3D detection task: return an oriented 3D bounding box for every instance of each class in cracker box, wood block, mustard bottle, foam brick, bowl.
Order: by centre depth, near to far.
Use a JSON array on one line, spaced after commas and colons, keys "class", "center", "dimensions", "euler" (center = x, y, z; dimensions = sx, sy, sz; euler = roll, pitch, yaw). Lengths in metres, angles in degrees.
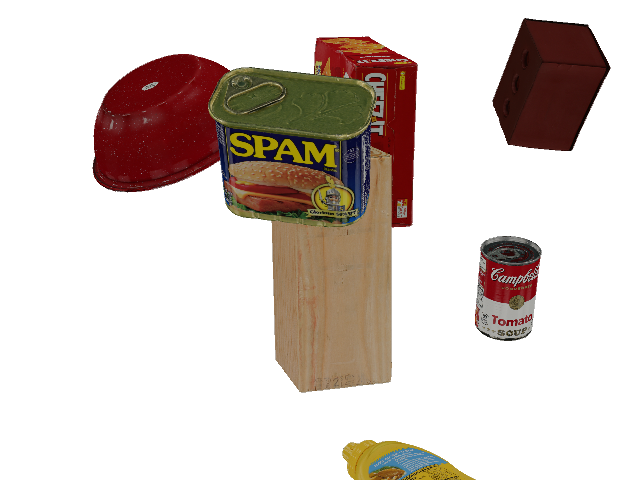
[{"class": "foam brick", "center": [0.162, -0.110, 0.759], "dimensions": [0.051, 0.053, 0.078], "euler": [2, -45, -13]}, {"class": "bowl", "center": [-0.133, -0.111, 0.910], "dimensions": [0.162, 0.055, 0.162], "euler": [-17, 35, 12]}, {"class": "wood block", "center": [0.010, 0.021, 0.963], "dimensions": [0.090, 0.206, 0.091], "euler": [-5, 14, -15]}, {"class": "mustard bottle", "center": [0.087, 0.229, 0.970], "dimensions": [0.096, 0.058, 0.192], "euler": [-16, 25, -36]}, {"class": "cracker box", "center": [0.042, -0.121, 1.127], "dimensions": [0.072, 0.164, 0.214], "euler": [-3, 18, -9]}]

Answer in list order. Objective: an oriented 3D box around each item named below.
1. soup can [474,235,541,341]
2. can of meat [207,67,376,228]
[{"class": "soup can", "center": [0.213, 0.055, 1.222], "dimensions": [0.068, 0.102, 0.068], "euler": [1, 26, 0]}, {"class": "can of meat", "center": [-0.017, -0.058, 0.687], "dimensions": [0.102, 0.057, 0.084], "euler": [8, -44, 10]}]
